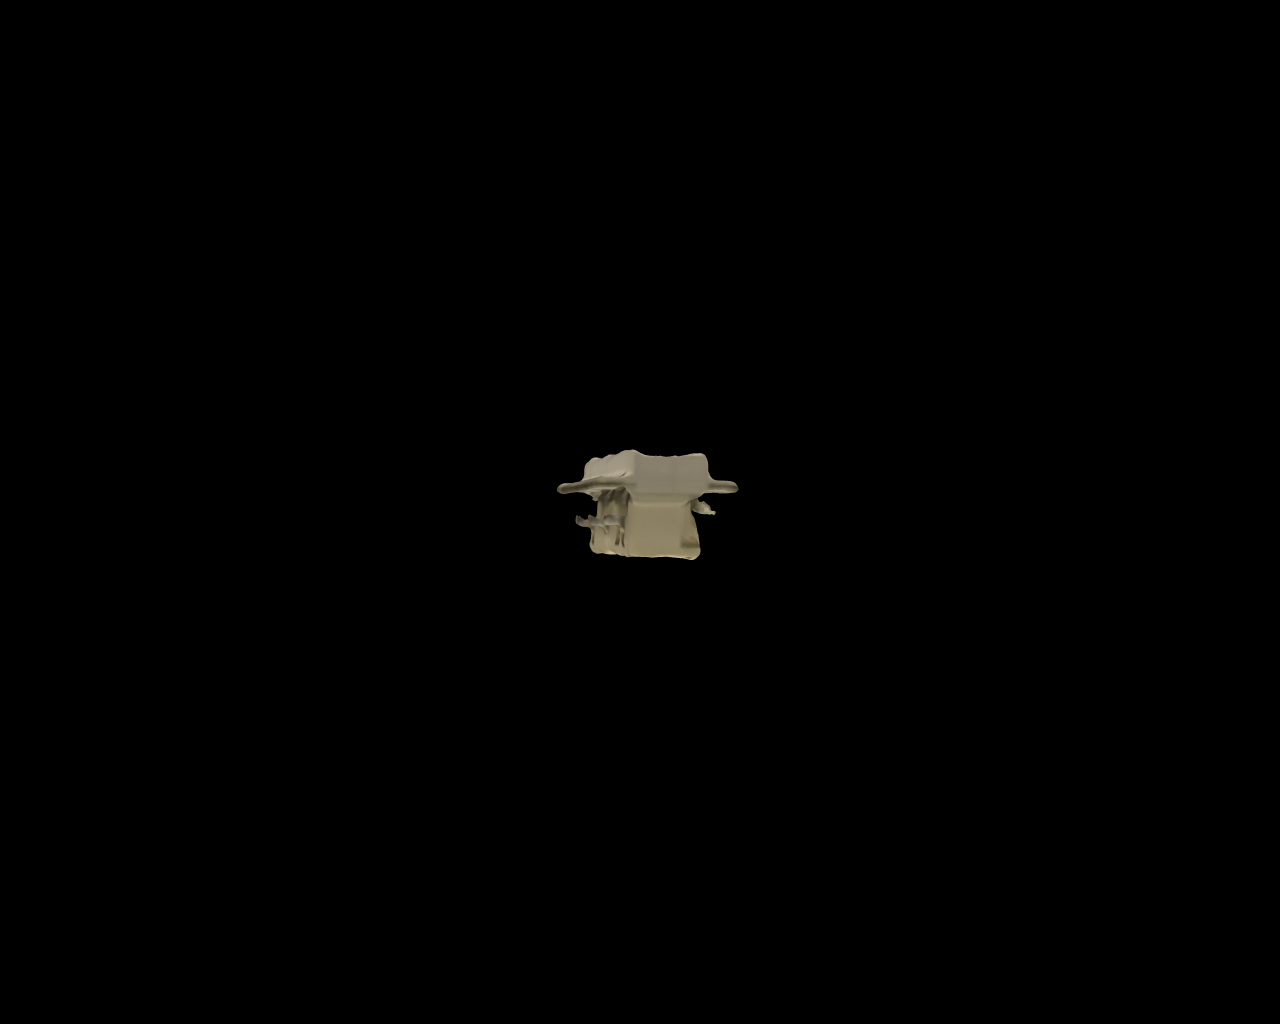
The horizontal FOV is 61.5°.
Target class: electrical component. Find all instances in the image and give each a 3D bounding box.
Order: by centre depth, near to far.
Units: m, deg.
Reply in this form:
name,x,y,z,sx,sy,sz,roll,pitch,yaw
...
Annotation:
name,x,y,z,sx,sy,sz,roll,pitch,yaw
electrical component,0.001,-0.003,0.650,0.079,0.063,0.121,0,0,-15
